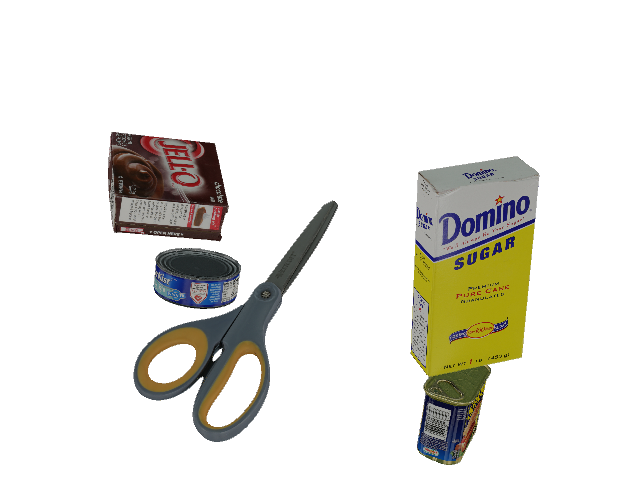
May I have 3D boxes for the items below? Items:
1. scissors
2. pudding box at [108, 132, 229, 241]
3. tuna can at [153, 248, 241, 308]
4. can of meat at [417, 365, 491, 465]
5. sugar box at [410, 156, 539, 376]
[{"bbox_3d":[-0.056,0.042,0.706,0.096,0.201,0.016,8,-40,11],"label":"scissors"},{"bbox_3d":[-0.127,-0.046,0.874,0.090,0.039,0.113,4,33,-15],"label":"pudding box"},{"bbox_3d":[-0.124,0.038,1.069,0.086,0.034,0.086,8,18,-3],"label":"tuna can"},{"bbox_3d":[0.147,0.188,1.189,0.057,0.084,0.102,15,25,19],"label":"can of meat"},{"bbox_3d":[0.127,0.023,0.889,0.093,0.176,0.048,-10,31,-17],"label":"sugar box"}]
